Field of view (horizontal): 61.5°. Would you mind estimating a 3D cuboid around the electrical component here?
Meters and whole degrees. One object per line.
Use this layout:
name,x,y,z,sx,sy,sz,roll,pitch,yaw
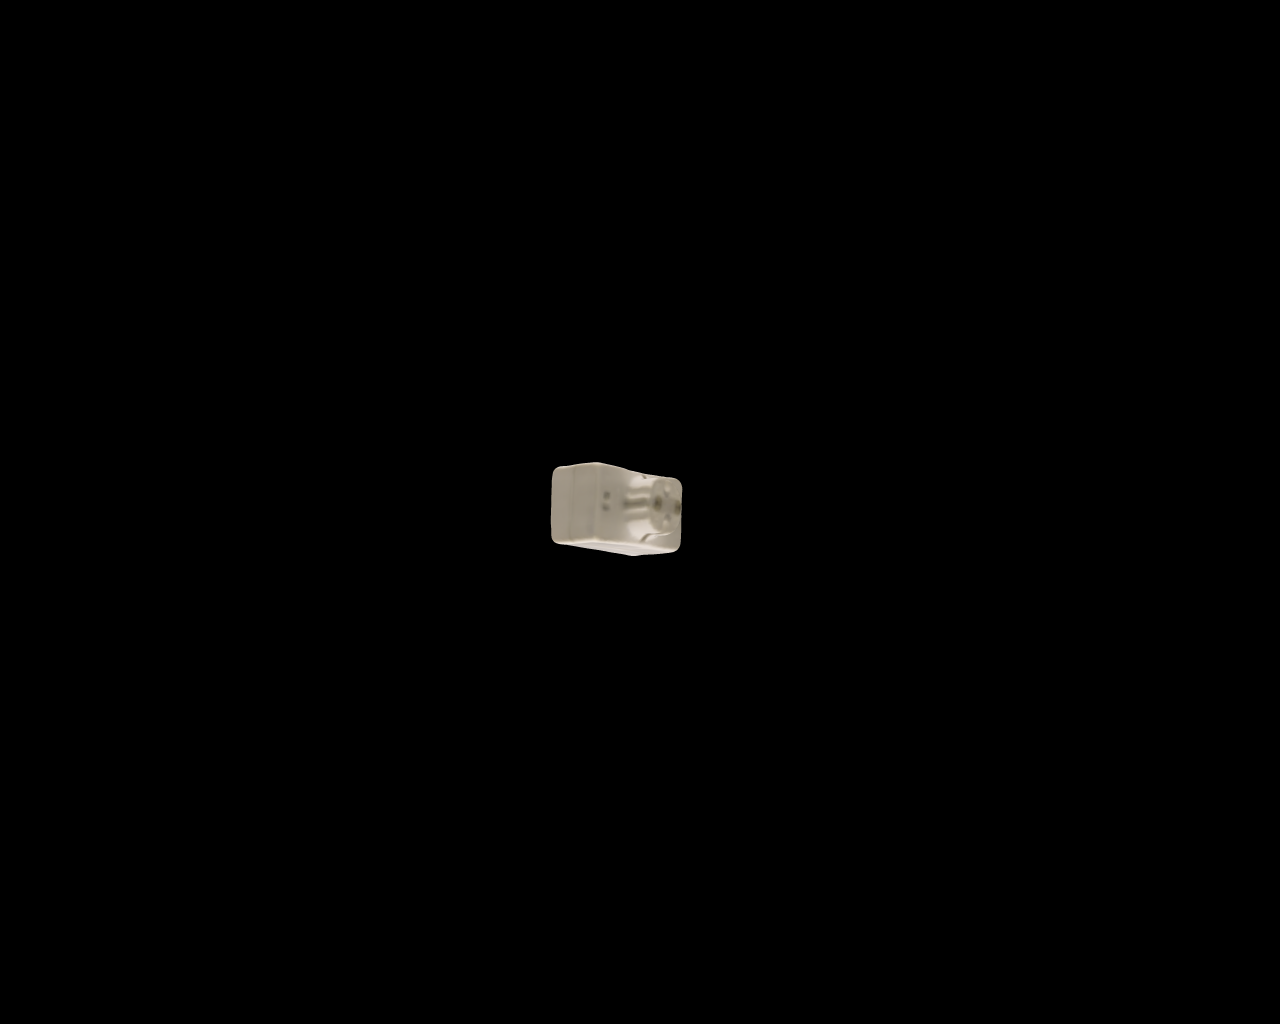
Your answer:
electrical component,0.001,-0.003,0.650,0.075,0.047,0.083,-7,-11,39
